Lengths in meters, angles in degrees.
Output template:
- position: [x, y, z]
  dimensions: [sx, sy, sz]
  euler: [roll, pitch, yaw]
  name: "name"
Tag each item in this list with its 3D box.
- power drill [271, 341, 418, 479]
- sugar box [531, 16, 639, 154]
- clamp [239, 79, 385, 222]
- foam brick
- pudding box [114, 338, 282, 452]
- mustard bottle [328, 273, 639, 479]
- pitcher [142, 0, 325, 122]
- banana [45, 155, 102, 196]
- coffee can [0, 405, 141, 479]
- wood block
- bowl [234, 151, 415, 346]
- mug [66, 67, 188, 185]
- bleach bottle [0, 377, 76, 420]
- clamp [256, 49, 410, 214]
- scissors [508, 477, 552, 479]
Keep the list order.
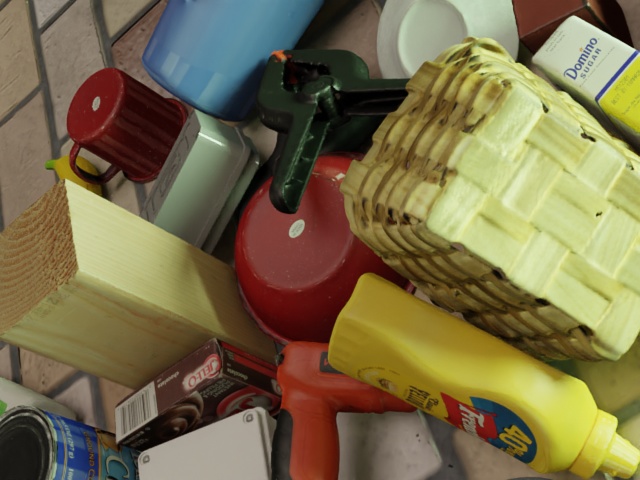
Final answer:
- position: [0.025, 0.163, 0.688]
  dimensions: [0.184, 0.057, 0.187]
  euler: [6, 60, 10]
  name: "power drill"
- position: [0.215, -0.068, 0.644]
  dimensions: [0.048, 0.093, 0.176]
  euler: [-49, 46, 9]
  name: "sugar box"
- position: [-0.010, -0.058, 0.874]
  dimensions: [0.120, 0.039, 0.171]
  euler: [8, 75, 48]
  name: "clamp"
- position: [0.174, -0.149, 0.733]
  dimensions: [0.051, 0.078, 0.053]
  euler: [-25, 52, 31]
  name: "foam brick"
- position: [-0.086, 0.126, 0.807]
  dimensions: [0.114, 0.089, 0.039]
  euler: [-33, 49, 25]
  name: "pudding box"
- position: [0.100, 0.090, 0.640]
  dimensions: [0.192, 0.096, 0.058]
  euler: [26, 67, 10]
  name: "mustard bottle"
- position: [-0.061, -0.232, 0.921]
  dimensions: [0.243, 0.149, 0.145]
  euler: [-58, 1, 13]
  name: "pitcher"
- position: [-0.242, -0.016, 1.056]
  dimensions: [0.070, 0.037, 0.198]
  euler: [-42, 44, 37]
  name: "banana"
- position: [-0.184, 0.194, 0.820]
  dimensions: [0.103, 0.140, 0.103]
  euler: [-20, 56, 33]
  name: "coffee can"
- position: [-0.138, 0.050, 0.809]
  dimensions: [0.090, 0.205, 0.091]
  euler: [-37, 48, 20]
  name: "wood block"
- position: [-0.005, 0.001, 0.799]
  dimensions: [0.162, 0.055, 0.162]
  euler: [-8, 71, 23]
  name: "bowl"
- position: [-0.196, -0.104, 1.027]
  dimensions: [0.117, 0.081, 0.093]
  euler: [-47, 46, 12]
  name: "mug"
- position: [-0.332, 0.176, 1.016]
  dimensions: [0.251, 0.068, 0.102]
  euler: [7, 73, 45]
  name: "bleach bottle"
- position: [0.016, -0.107, 0.816]
  dimensions: [0.164, 0.036, 0.210]
  euler: [-26, 34, -2]
  name: "clamp"
- position: [0.062, 0.191, 0.629]
  dimensions: [0.202, 0.016, 0.096]
  euler: [-11, 65, 2]
  name: "scissors"
